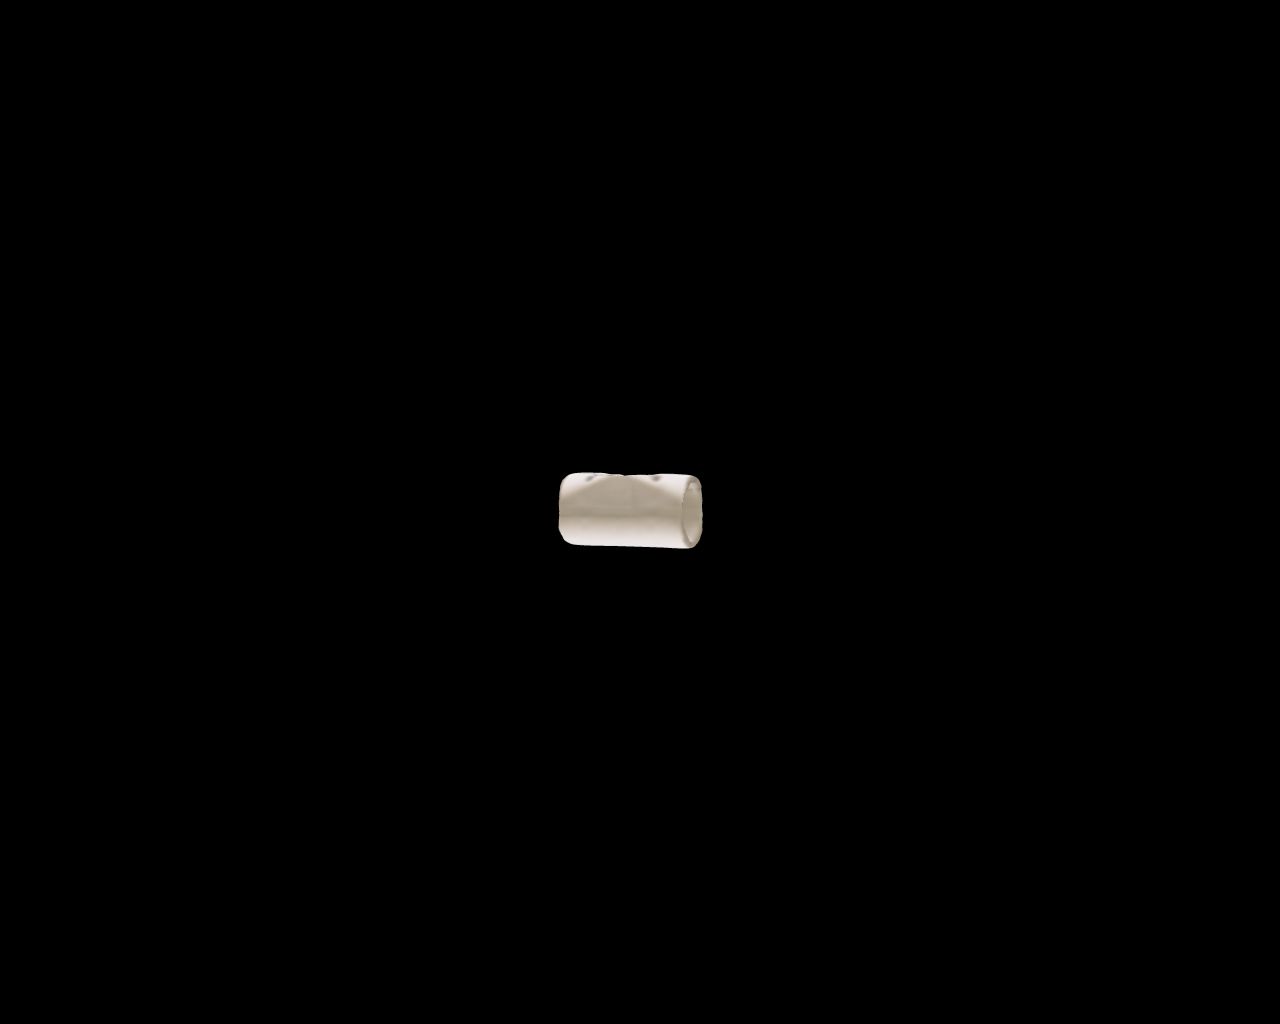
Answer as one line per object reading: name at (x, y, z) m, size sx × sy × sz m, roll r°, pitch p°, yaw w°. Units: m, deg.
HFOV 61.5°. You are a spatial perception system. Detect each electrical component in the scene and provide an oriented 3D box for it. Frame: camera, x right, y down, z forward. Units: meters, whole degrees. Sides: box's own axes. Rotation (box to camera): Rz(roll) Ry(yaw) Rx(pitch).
electrical component at (0.001, -0.003, 0.650) m, size 0.077 × 0.044 × 0.079 m, roll 1°, pitch 4°, yaw 20°
